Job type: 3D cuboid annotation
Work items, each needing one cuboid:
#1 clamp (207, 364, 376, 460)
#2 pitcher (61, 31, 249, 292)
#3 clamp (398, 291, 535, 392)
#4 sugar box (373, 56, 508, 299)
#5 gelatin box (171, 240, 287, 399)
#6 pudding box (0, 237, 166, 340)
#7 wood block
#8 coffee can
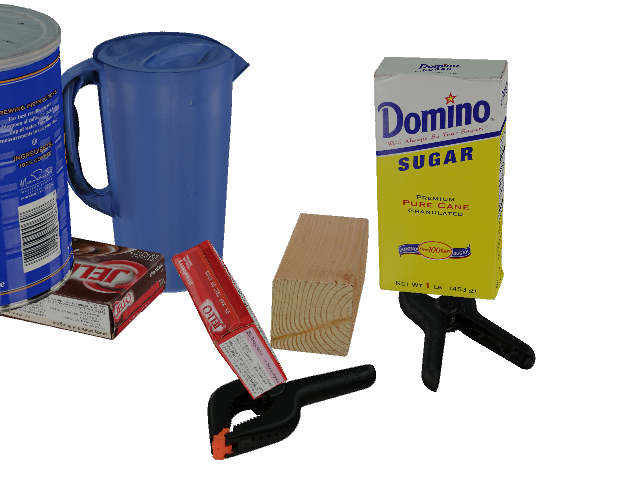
[{"bbox_3d":[-0.043,0.160,1.095,0.165,0.036,0.209,11,27,16],"label":"clamp"},{"bbox_3d":[-0.160,-0.074,1.045,0.149,0.243,0.144,11,27,16],"label":"pitcher"},{"bbox_3d":[0.139,0.078,1.078,0.120,0.171,0.039,1,-45,-19],"label":"clamp"},{"bbox_3d":[0.089,-0.045,0.790,0.093,0.176,0.048,4,29,16],"label":"sugar box"},{"bbox_3d":[-0.059,0.052,0.692,0.030,0.073,0.089,-29,-34,-3],"label":"gelatin box"},{"bbox_3d":[-0.193,0.035,0.855,0.114,0.039,0.090,8,25,18],"label":"pudding box"},{"bbox_3d":[0.003,0.047,1.270,0.091,0.090,0.206,6,23,5],"label":"wood block"},{"bbox_3d":[-0.187,-0.045,0.573,0.103,0.140,0.103,3,28,-2],"label":"coffee can"}]
